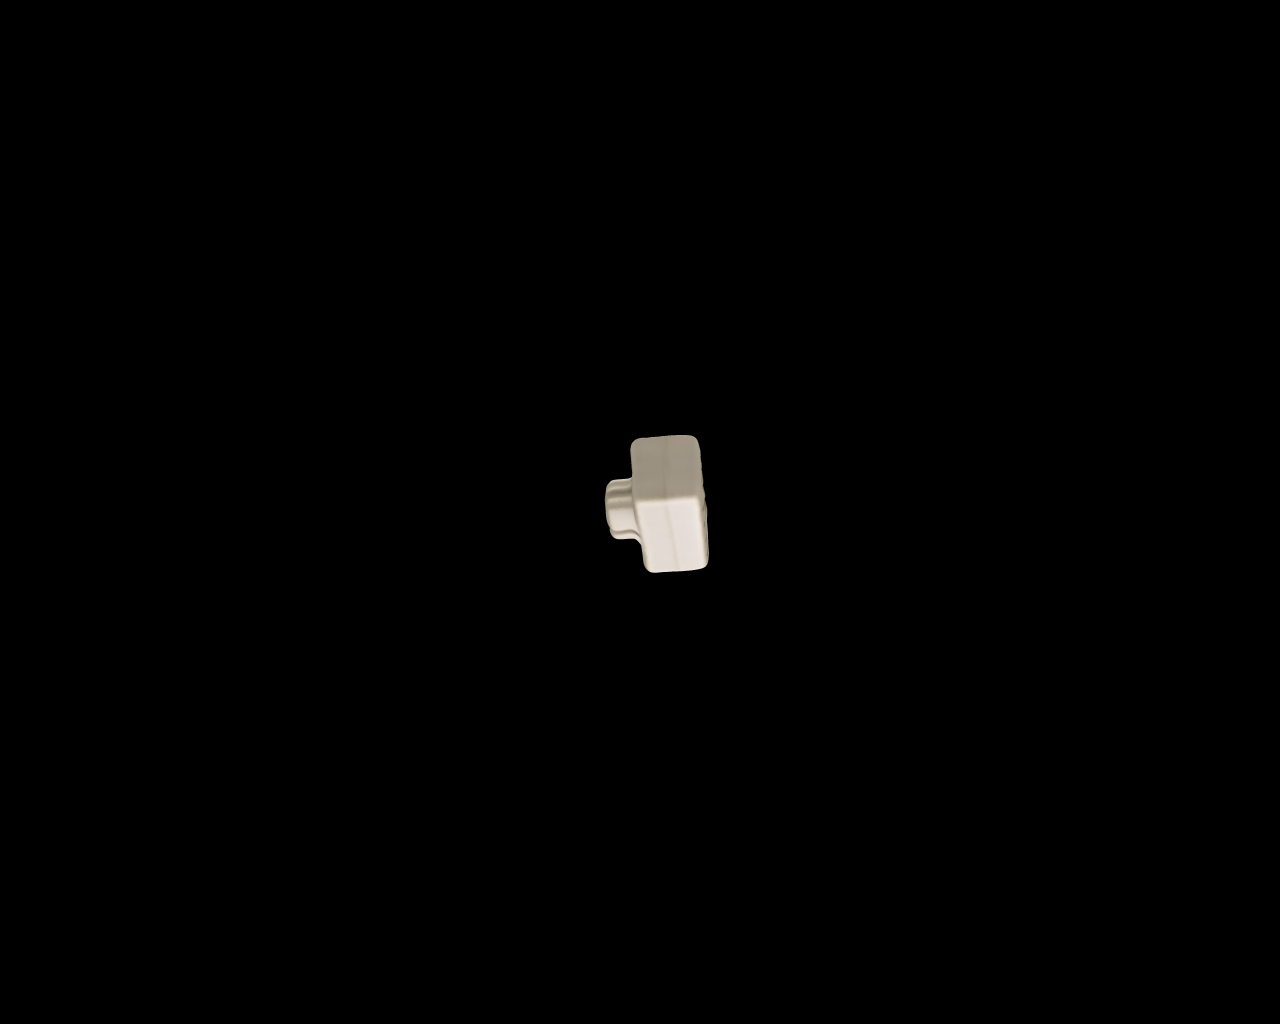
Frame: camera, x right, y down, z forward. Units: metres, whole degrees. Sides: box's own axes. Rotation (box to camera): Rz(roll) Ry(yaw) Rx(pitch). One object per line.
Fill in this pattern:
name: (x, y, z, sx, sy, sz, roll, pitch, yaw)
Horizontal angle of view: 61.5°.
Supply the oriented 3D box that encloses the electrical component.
electrical component: (0.001, -0.003, 0.650, 0.076, 0.047, 0.083, -3, -33, 5)
